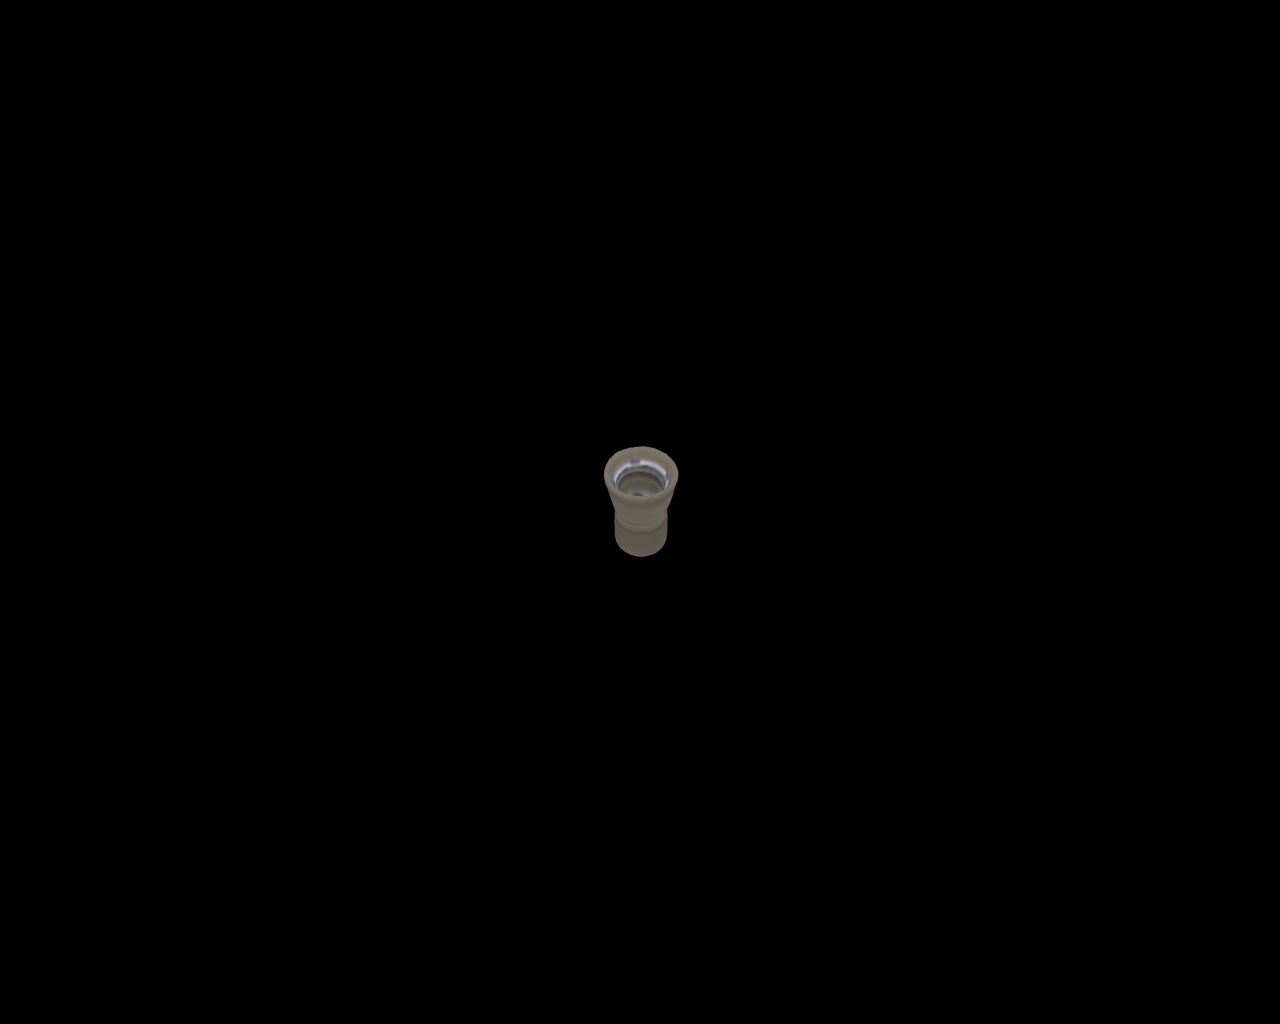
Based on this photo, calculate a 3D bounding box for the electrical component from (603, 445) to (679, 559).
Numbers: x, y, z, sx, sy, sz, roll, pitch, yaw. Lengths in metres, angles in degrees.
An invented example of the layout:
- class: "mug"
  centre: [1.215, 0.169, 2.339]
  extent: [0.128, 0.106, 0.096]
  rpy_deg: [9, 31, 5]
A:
- class: "electrical component"
  centre: [0.001, -0.003, 0.650]
  extent: [0.044, 0.044, 0.065]
  rpy_deg: [0, -41, 0]
